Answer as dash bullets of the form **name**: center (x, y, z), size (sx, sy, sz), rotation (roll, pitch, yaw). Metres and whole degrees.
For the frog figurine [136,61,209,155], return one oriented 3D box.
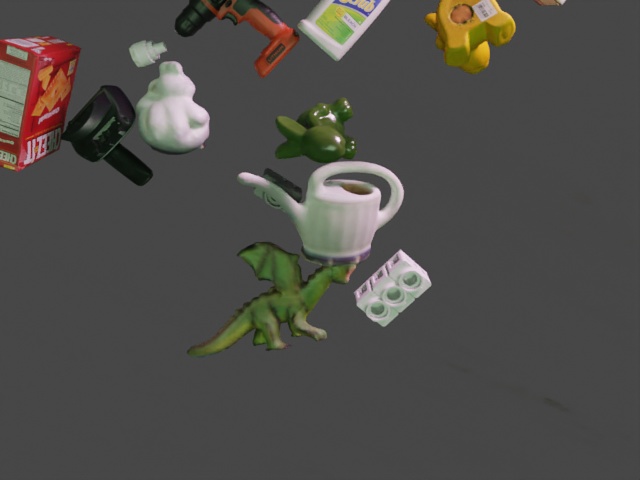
- **frog figurine**: center (-0.271, -0.244, 0.960), size (0.138, 0.125, 0.156), rotation (20, 124, 10)

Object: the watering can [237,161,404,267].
- **watering can**: center (0.003, -0.052, 1.031), size (0.348, 0.106, 0.220), rotation (-3, 119, -19)

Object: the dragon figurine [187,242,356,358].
- **dragon figurine**: center (-0.116, 0.122, 1.143), size (0.410, 0.123, 0.242), rotation (-10, 95, 0)
